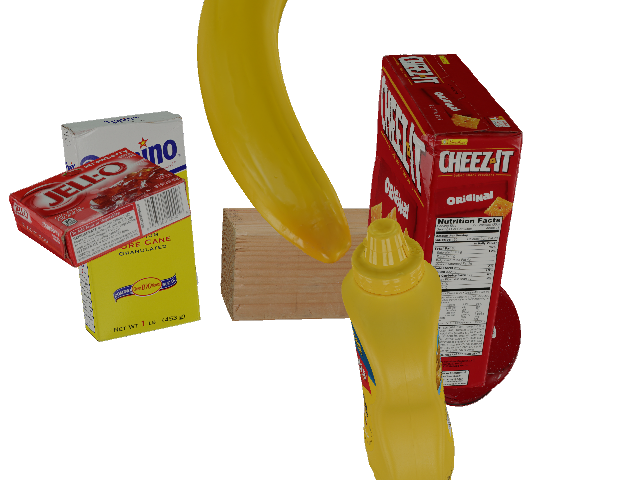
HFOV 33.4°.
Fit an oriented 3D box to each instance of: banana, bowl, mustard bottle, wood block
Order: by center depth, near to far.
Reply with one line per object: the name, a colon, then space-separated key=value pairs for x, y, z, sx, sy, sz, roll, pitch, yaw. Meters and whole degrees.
banana: x=-0.022 y=-0.078 z=0.488 sx=0.069 sy=0.198 sz=0.037 roll=0 pitch=-32 yaw=-1
mustard bottle: x=0.047 y=0.066 z=0.645 sx=0.058 sy=0.191 sz=0.096 roll=-7 pitch=39 yaw=3
wood block: x=0.011 y=0.021 z=1.037 sx=0.206 sy=0.091 sz=0.090 roll=0 pitch=16 yaw=-13
bowl: x=0.166 y=0.099 z=1.155 sx=0.161 sy=0.162 sz=0.055 roll=0 pitch=-6 yaw=-37

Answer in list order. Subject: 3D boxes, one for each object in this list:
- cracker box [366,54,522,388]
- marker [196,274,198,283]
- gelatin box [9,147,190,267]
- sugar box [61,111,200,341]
cracker box: x=0.085 y=-0.017 z=0.828 sx=0.072 sy=0.214 sz=0.164 roll=-3 pitch=29 yaw=-10
marker: x=-0.153 y=-0.004 z=1.183 sx=0.020 sy=0.121 sz=0.020 roll=-5 pitch=27 yaw=2
gelatin box: x=-0.139 y=-0.023 z=0.672 sx=0.089 sy=0.030 sz=0.073 roll=-27 pitch=36 yaw=-31
sugar box: x=-0.154 y=-0.013 z=0.879 sx=0.093 sy=0.176 sz=0.048 roll=-12 pitch=19 yaw=-25
